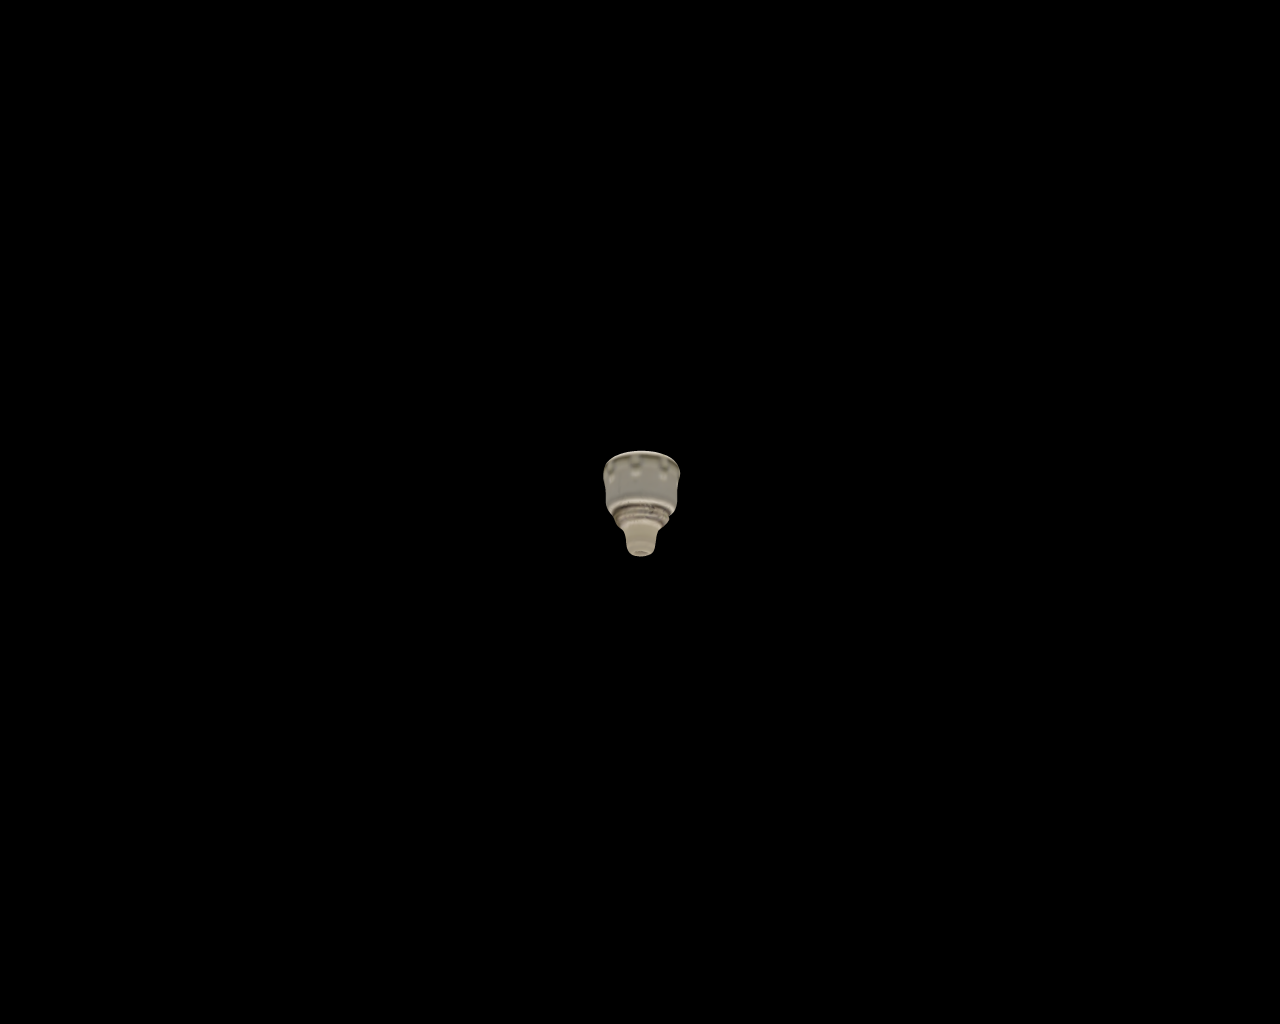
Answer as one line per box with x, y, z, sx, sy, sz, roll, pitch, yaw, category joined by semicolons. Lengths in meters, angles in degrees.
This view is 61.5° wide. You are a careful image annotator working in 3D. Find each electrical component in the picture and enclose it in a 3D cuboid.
0.001;-0.003;0.650;0.048;0.062;0.048;0;-22;0;electrical component
